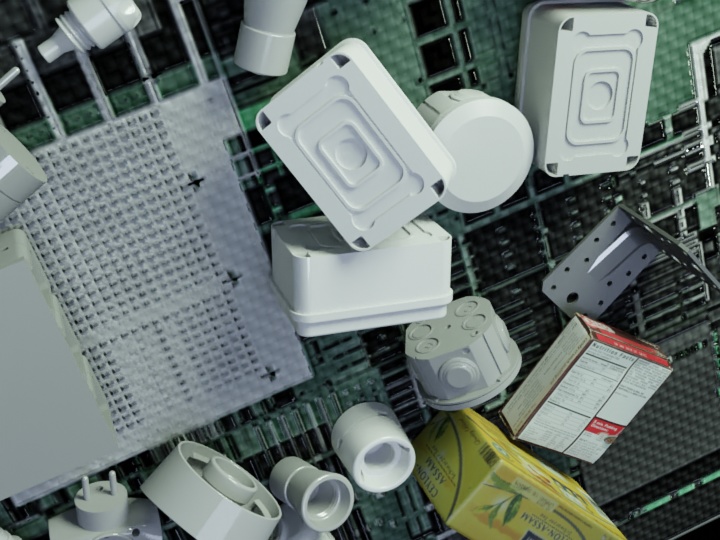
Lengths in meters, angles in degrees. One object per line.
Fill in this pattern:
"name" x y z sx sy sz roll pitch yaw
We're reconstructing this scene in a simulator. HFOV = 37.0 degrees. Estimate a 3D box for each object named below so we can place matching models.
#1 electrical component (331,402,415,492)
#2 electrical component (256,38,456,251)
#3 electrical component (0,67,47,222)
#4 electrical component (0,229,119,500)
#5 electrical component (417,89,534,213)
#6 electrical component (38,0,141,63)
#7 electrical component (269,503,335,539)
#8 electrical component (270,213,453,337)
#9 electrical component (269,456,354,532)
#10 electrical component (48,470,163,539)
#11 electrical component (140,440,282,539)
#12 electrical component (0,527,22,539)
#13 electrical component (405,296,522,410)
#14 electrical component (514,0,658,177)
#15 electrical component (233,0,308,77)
"electrical component" 0.011 0.136 0.821 0.055 0.047 0.055 -8 117 -17
"electrical component" -0.001 -0.080 0.680 0.078 0.057 0.113 -35 100 20
"electrical component" -0.231 -0.098 0.618 0.074 0.052 0.138 -41 121 2
"electrical component" -0.227 0.060 0.688 0.089 0.061 0.150 -23 120 -9
"electrical component" 0.074 -0.084 0.738 0.080 0.051 0.080 -8 117 -16
"electrical component" -0.161 -0.144 0.632 0.061 0.035 0.035 -35 121 1
"electrical component" -0.069 0.225 0.830 0.095 0.053 0.059 -34 121 -2
"electrical component" 0.000 0.000 0.735 0.113 0.078 0.057 -7 113 -17
"electrical component" -0.040 0.164 0.804 0.044 0.065 0.044 -6 101 -31
"electrical component" -0.184 0.179 0.771 0.077 0.044 0.079 -8 116 -17
"electrical component" -0.107 0.169 0.767 0.099 0.099 0.064 34 93 -30
"electrical component" -0.249 0.208 0.763 0.040 0.040 0.078 -28 120 -6
"electrical component" 0.074 0.061 0.791 0.080 0.080 0.051 -30 116 -5
"electrical component" 0.152 -0.127 0.742 0.078 0.057 0.113 -7 116 -18
"electrical component" -0.056 -0.153 0.664 0.044 0.044 0.065 5 117 -22
